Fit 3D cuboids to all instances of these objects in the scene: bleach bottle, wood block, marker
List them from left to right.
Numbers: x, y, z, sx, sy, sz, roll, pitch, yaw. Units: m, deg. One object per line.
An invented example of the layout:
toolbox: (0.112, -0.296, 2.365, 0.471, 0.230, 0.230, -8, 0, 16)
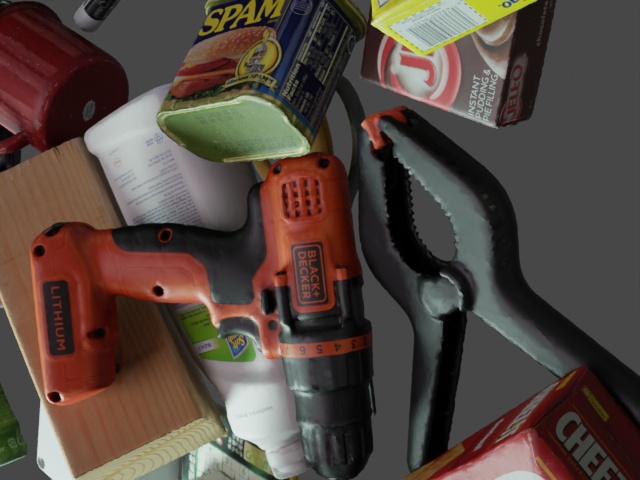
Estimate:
wood block: (-0.150, 0.050, 0.709, 0.090, 0.091, 0.206, 74, 170, -72)
marker: (-0.129, -0.179, 0.710, 0.121, 0.020, 0.020, -35, 77, 43)
bleach bottle: (-0.063, 0.030, 0.678, 0.103, 0.067, 0.251, -21, 89, 46)

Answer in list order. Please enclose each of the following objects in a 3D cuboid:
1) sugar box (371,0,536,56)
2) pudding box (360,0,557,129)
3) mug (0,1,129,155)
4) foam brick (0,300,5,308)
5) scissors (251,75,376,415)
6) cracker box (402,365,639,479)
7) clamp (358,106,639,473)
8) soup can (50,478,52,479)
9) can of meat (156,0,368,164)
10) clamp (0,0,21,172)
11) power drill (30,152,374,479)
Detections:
sugar box: (0.057, -0.180, 0.470, 0.093, 0.048, 0.176, -21, 63, 32)
pudding box: (0.069, -0.121, 0.524, 0.090, 0.039, 0.113, 26, 118, 37)
mug: (-0.195, -0.099, 0.732, 0.082, 0.117, 0.093, 33, 149, 27)
foam brick: (-0.248, 0.025, 0.855, 0.078, 0.052, 0.051, -4, 99, 44)
scissors: (-0.004, 0.001, 0.643, 0.096, 0.016, 0.202, 11, 108, 39)
cracker box: (0.099, 0.186, 0.540, 0.164, 0.072, 0.214, 52, 133, 6)
clamp: (0.082, 0.027, 0.555, 0.165, 0.036, 0.210, -16, 94, 43)
soup can: (-0.191, 0.247, 0.853, 0.102, 0.068, 0.069, 40, 126, 28)
can of meat: (-0.034, -0.092, 0.589, 0.102, 0.057, 0.084, -3, 57, 44)
clamp: (-0.255, -0.085, 0.799, 0.039, 0.120, 0.171, 9, 115, 12)
power drill: (-0.064, 0.050, 0.608, 0.188, 0.057, 0.184, -6, 90, 9)
